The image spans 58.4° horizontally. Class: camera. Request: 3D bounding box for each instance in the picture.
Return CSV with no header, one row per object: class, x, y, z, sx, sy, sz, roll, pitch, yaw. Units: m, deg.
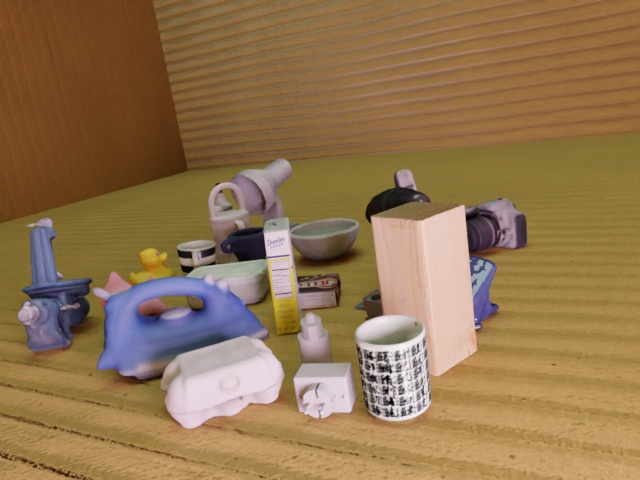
camera,0.341,-0.031,1.210,0.137,0.101,0.142,-16,16,-27

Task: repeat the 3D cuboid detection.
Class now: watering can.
watering can,-0.228,-0.046,1.417,0.172,0.194,0.101,3,19,38

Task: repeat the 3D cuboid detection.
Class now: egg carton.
egg carton,-0.125,0.179,0.733,0.150,0.069,0.107,-14,15,-20

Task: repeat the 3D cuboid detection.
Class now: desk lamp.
desk lamp,-0.128,-0.103,1.543,0.117,0.214,0.204,3,19,39

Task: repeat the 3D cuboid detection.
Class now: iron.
iron,-0.216,0.116,0.889,0.258,0.141,0.118,-12,15,-13

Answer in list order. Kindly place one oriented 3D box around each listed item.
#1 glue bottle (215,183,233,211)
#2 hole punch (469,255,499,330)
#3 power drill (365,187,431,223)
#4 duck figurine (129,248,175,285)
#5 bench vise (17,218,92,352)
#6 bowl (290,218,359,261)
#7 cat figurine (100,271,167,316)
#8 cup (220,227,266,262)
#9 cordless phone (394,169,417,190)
glue bottle,-0.267,-0.073,1.591,0.077,0.173,0.037,2,18,35
hole punch,0.212,0.078,0.881,0.108,0.091,0.101,5,20,44
power drill,0.138,0.009,0.955,0.076,0.208,0.229,-12,15,-11
duck figurine,-0.389,0.063,1.309,0.105,0.086,0.077,-19,18,-36
bench vise,-0.485,0.076,1.044,0.122,0.220,0.207,-14,15,-18
bowl,0.012,0.005,1.321,0.167,0.075,0.167,-8,14,2
cat figurine,-0.343,0.109,1.038,0.067,0.118,0.128,1,17,34
cup,-0.166,0.030,1.288,0.118,0.095,0.091,-21,19,-39
cordless phone,0.223,-0.074,1.278,0.093,0.185,0.148,4,19,41
